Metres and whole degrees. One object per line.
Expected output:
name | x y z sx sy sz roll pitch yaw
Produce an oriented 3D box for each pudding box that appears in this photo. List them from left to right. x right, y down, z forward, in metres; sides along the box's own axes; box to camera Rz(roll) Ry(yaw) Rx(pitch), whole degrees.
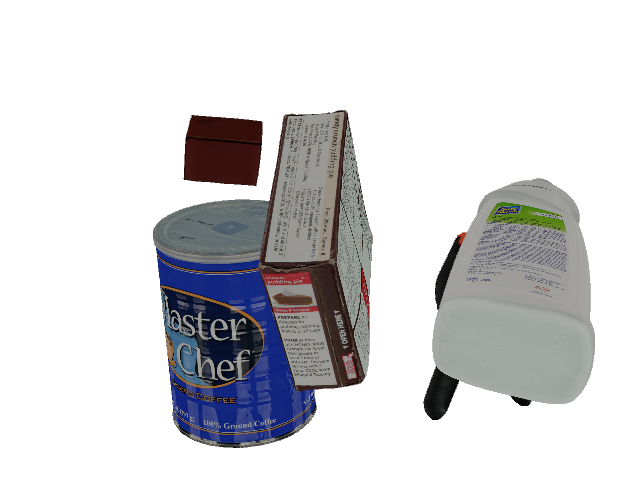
pudding box | 0.001 0.004 0.532 0.039 0.090 0.113 -6 43 9

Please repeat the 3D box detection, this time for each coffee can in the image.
coffee can | -0.057 0.054 0.729 0.103 0.140 0.103 -2 21 1

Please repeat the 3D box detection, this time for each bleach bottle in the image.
bleach bottle | 0.150 0.016 0.759 0.103 0.068 0.250 12 28 13

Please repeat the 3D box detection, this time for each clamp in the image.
clamp | 0.133 0.080 0.967 0.120 0.171 0.039 -13 1 -38

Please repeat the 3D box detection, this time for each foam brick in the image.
foam brick | -0.100 -0.093 1.104 0.078 0.051 0.053 5 31 -2
